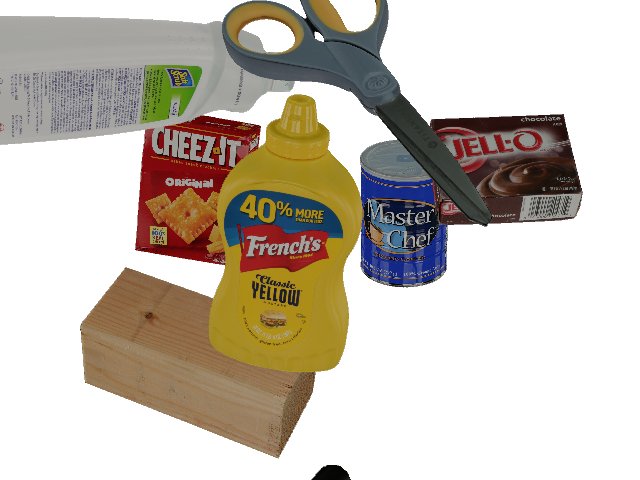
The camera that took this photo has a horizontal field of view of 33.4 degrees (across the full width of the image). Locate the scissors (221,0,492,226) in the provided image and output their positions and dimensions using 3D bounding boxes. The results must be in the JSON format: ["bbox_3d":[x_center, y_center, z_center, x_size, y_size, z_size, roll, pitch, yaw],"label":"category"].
[{"bbox_3d":[0.008,-0.071,0.514,0.096,0.202,0.016,-15,-40,1],"label":"scissors"}]

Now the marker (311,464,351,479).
[{"bbox_3d":[-0.020,0.131,0.467,0.020,0.020,0.120,0,17,32],"label":"marker"}]

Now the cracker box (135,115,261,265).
[{"bbox_3d":[-0.187,-0.078,1.611,0.164,0.214,0.072,10,20,6],"label":"cracker box"}]

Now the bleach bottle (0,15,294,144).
[{"bbox_3d":[-0.144,-0.120,0.804,0.250,0.068,0.103,-3,-36,-17],"label":"bleach bottle"}]

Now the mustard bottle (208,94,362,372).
[{"bbox_3d":[-0.022,-0.005,0.715,0.096,0.192,0.058,11,28,8],"label":"mustard bottle"}]

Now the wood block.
[{"bbox_3d":[-0.114,0.114,1.021,0.206,0.090,0.090,19,45,13],"label":"wood block"}]

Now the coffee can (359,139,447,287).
[{"bbox_3d":[0.097,-0.032,1.226,0.103,0.140,0.103,-1,28,0],"label":"coffee can"}]

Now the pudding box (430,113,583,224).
[{"bbox_3d":[0.146,-0.058,0.861,0.113,0.090,0.039,-1,-39,-1],"label":"pudding box"}]
